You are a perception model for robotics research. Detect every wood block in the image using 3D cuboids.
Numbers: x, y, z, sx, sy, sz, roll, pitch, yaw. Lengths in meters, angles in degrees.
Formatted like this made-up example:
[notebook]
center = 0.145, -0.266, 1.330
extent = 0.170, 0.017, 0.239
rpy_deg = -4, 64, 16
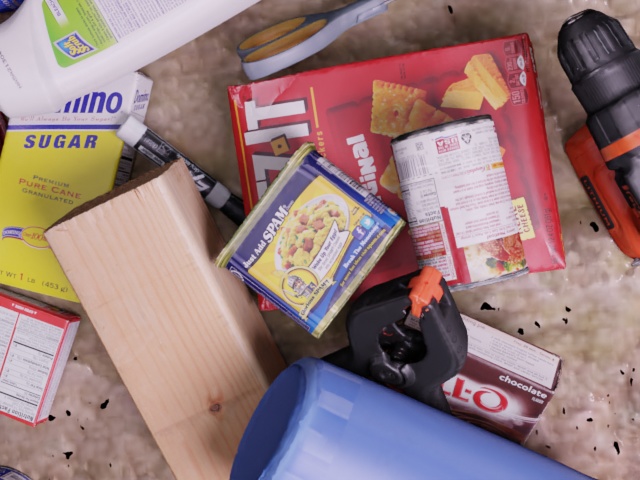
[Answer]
[wood block]
center = -0.096, 0.058, 0.742
extent = 0.091, 0.090, 0.206
rpy_deg = -24, 101, 7

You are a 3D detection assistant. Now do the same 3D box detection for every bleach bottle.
[bleach bottle]
center = -0.153, -0.167, 0.755
extent = 0.250, 0.068, 0.102
rpy_deg = -30, 83, -6

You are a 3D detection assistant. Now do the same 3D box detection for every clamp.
[clamp]
center = 0.058, 0.083, 0.692
extent = 0.120, 0.172, 0.039
rpy_deg = 24, 54, -3

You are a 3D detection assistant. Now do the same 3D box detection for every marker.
[marker]
center = -0.095, -0.048, 0.780
extent = 0.121, 0.020, 0.020
rpy_deg = 37, 96, -15

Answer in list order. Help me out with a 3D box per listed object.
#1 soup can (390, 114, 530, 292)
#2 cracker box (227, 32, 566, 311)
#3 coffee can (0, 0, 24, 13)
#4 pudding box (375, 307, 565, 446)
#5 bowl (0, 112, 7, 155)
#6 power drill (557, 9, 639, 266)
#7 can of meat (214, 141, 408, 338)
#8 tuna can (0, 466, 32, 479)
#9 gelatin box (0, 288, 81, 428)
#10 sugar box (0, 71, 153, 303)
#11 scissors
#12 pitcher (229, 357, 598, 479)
[soup can]
center = 0.087, -0.022, 0.674
extent = 0.068, 0.068, 0.102
rpy_deg = -13, 90, 8
[cracker box]
center = 0.053, -0.045, 0.751
extent = 0.214, 0.072, 0.164
rpy_deg = -9, 90, 9
[coffee can]
center = -0.281, -0.211, 0.785
extent = 0.140, 0.102, 0.103
rpy_deg = -8, 89, 8
[pudding box]
center = 0.099, 0.096, 0.738
extent = 0.113, 0.039, 0.090
rpy_deg = 22, 138, 6
[bowl]
center = -0.319, -0.059, 0.817
extent = 0.162, 0.055, 0.162
rpy_deg = 0, 90, 8
[power drill]
center = 0.198, -0.050, 0.671
extent = 0.057, 0.187, 0.184
rpy_deg = -28, 88, 9
[can of meat]
center = -0.005, 0.001, 0.698
extent = 0.084, 0.057, 0.102
rpy_deg = 38, 99, 4
[tuna can]
center = -0.253, 0.220, 0.819
extent = 0.086, 0.033, 0.086
rpy_deg = 0, 91, 9
[gelatin box]
center = -0.233, 0.089, 0.817
extent = 0.073, 0.030, 0.089
rpy_deg = 19, 94, 7
[sugar box]
center = -0.192, -0.048, 0.802
extent = 0.093, 0.048, 0.176
rpy_deg = 13, 94, 8
[scissors]
center = 0.022, -0.168, 0.775
extent = 0.201, 0.096, 0.016
rpy_deg = -32, 116, -21
[pitcher]
center = 0.067, 0.172, 0.673
extent = 0.242, 0.145, 0.149
rpy_deg = 28, 119, -12
